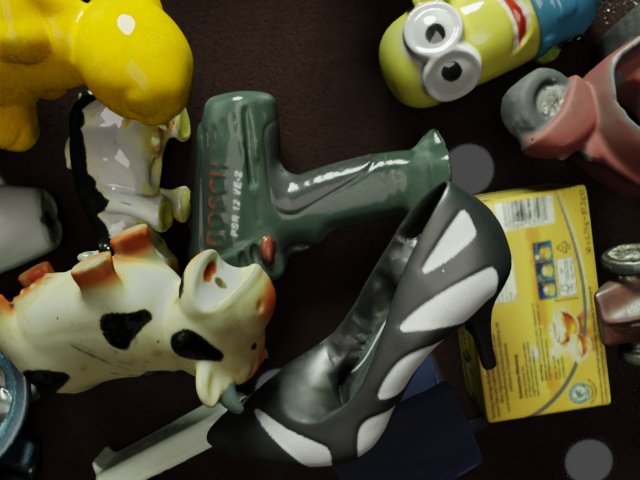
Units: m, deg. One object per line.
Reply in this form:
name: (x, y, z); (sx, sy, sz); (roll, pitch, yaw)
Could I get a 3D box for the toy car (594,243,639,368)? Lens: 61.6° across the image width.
toy car: (0.290, 0.027, 0.401); (0.202, 0.053, 0.089); (-18, 103, -19)

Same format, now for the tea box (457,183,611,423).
tea box: (0.158, 0.046, 0.423); (0.098, 0.068, 0.169); (-8, 98, 2)

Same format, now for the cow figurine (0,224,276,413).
cow figurine: (-0.119, 0.059, 0.363); (0.195, 0.085, 0.127); (-17, 113, 19)

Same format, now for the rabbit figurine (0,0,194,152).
rabbit figurine: (-0.160, -0.128, 0.352); (0.173, 0.121, 0.162); (14, 67, 8)

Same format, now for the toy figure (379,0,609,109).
toy figure: (0.131, -0.156, 0.395); (0.180, 0.089, 0.082); (-29, 80, -5)

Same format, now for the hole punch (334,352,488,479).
hole punch: (0.065, 0.158, 0.430); (0.142, 0.092, 0.115); (-26, 99, 1)

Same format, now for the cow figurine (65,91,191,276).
cow figurine: (-0.154, -0.032, 0.419); (0.098, 0.068, 0.167); (2, 94, 6)

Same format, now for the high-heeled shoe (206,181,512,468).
high-heeled shoe: (0.010, 0.063, 0.360); (0.249, 0.086, 0.145); (-22, 114, 7)

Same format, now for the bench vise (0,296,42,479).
bench vise: (-0.277, 0.145, 0.367); (0.129, 0.240, 0.223); (22, 81, 2)

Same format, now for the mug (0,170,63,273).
mug: (-0.267, -0.019, 0.423); (0.107, 0.081, 0.109); (-9, 89, -10)

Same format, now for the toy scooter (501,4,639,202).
toy scooter: (0.230, -0.088, 0.380); (0.184, 0.075, 0.135); (-33, 79, -13)

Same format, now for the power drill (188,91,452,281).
power drill: (-0.001, -0.001, 0.421); (0.207, 0.086, 0.231); (-4, 100, 8)
